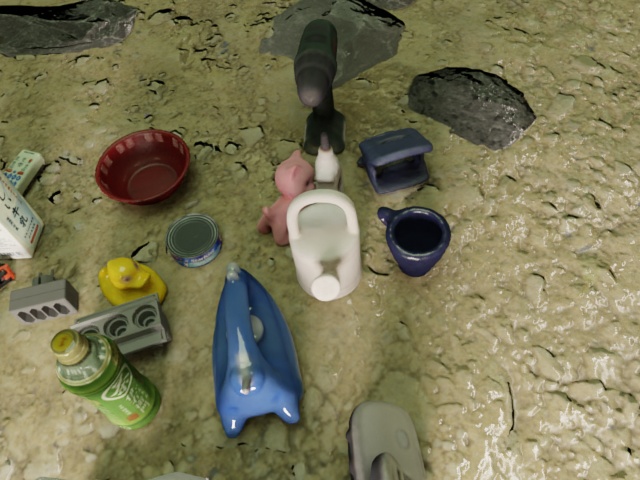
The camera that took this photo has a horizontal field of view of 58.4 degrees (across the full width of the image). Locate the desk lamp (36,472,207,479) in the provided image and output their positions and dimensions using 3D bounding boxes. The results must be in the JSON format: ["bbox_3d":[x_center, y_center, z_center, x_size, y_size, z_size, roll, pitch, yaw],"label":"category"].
[{"bbox_3d":[-0.205,0.307,0.604,0.203,0.214,0.118,6,57,9],"label":"desk lamp"}]

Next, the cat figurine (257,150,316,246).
[{"bbox_3d":[-0.050,-0.074,0.898,0.067,0.118,0.128,27,63,21],"label":"cat figurine"}]

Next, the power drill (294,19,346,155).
[{"bbox_3d":[0.001,-0.243,0.950,0.075,0.209,0.229,-1,57,5],"label":"power drill"}]

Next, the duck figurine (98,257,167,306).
[{"bbox_3d":[-0.288,0.056,0.853,0.104,0.086,0.077,16,60,15],"label":"duck figurine"}]

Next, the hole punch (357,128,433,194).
[{"bbox_3d":[0.120,-0.144,0.944,0.108,0.091,0.101,-17,57,-6],"label":"hole punch"}]

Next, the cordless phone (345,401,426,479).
[{"bbox_3d":[0.075,0.242,0.637,0.094,0.185,0.147,-10,56,-1],"label":"cordless phone"}]

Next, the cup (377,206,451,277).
[{"bbox_3d":[0.131,0.006,0.842,0.117,0.095,0.092,35,66,25],"label":"cup"}]

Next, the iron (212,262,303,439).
[{"bbox_3d":[-0.101,0.117,0.762,0.118,0.141,0.258,-13,57,-3],"label":"iron"}]

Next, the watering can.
[{"bbox_3d":[0.010,0.003,0.796,0.101,0.194,0.172,-22,57,-9],"label":"watering can"}]

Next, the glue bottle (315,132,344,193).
[{"bbox_3d":[0.013,-0.100,0.875,0.037,0.173,0.078,3,57,8],"label":"glue bottle"}]
